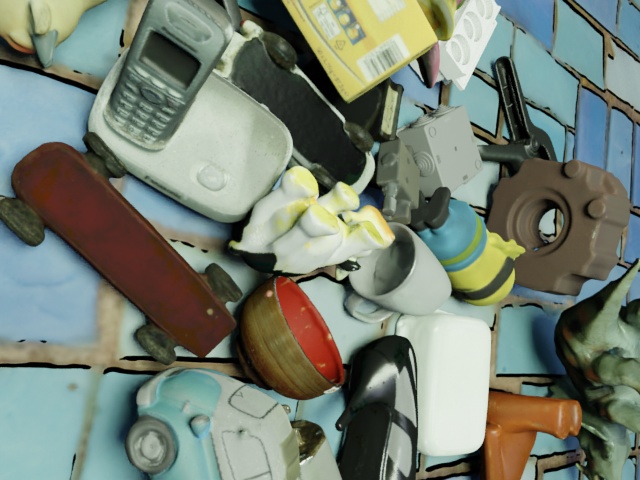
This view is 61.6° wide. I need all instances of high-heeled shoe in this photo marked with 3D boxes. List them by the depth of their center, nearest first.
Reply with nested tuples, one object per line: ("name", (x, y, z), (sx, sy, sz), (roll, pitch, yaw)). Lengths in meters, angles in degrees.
("high-heeled shoe", (0.075, 0.227, 0.563), (0.145, 0.086, 0.248), (-34, 116, -49))

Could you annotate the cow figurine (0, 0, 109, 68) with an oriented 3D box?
("cow figurine", (-0.161, -0.200, 0.369), (0.195, 0.086, 0.127), (-27, 114, -21))

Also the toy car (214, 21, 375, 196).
("toy car", (-0.022, -0.111, 0.503), (0.201, 0.056, 0.073), (41, 79, -32))

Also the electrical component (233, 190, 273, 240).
("electrical component", (-0.059, -0.015, 0.498), (0.094, 0.021, 0.063), (2, 87, -38))

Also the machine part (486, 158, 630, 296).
("machine part", (0.283, -0.018, 0.665), (0.056, 0.179, 0.179), (8, 83, -33))

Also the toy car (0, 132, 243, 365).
("toy car", (-0.144, 0.012, 0.413), (0.089, 0.053, 0.202), (-46, 116, -13))

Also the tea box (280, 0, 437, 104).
("tea box", (0.017, -0.217, 0.471), (0.098, 0.068, 0.169), (-30, 98, 10))

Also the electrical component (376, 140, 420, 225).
("electrical component", (0.078, -0.060, 0.574), (0.078, 0.045, 0.102), (35, 53, -52))

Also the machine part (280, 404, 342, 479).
("machine part", (-0.007, 0.257, 0.490), (0.079, 0.079, 0.243), (-27, 104, -35))

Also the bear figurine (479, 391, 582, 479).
("bear figurine", (0.236, 0.284, 0.642), (0.120, 0.132, 0.196), (27, 65, -51))

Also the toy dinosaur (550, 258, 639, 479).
("toy dinosaur", (0.371, 0.159, 0.699), (0.131, 0.192, 0.404), (-37, 116, -25))

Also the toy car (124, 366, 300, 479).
("toy car", (-0.068, 0.167, 0.400), (0.109, 0.103, 0.161), (19, 53, -77))

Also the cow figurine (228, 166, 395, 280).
("cow figurine", (0.000, 0.000, 0.476), (0.167, 0.098, 0.068), (13, 44, -57))

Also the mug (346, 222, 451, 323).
("mug", (0.086, 0.049, 0.569), (0.107, 0.081, 0.109), (29, 102, -42))

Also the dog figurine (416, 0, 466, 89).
("dog figurine", (0.138, -0.271, 0.564), (0.192, 0.108, 0.219), (2, 70, -4))

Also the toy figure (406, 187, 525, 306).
("toy figure", (0.164, 0.011, 0.632), (0.180, 0.082, 0.089), (35, 86, -38))

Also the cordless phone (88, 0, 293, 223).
("cordless phone", (-0.074, -0.094, 0.380), (0.146, 0.184, 0.089), (32, 64, -19))

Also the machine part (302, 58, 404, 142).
("machine part", (0.037, -0.151, 0.570), (0.139, 0.039, 0.084), (10, 89, -38))
